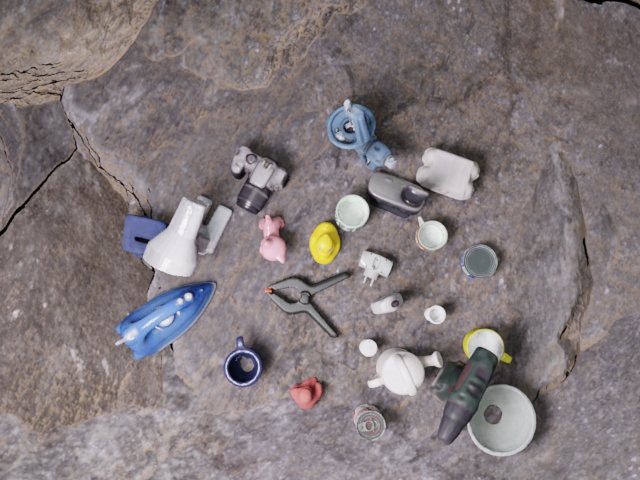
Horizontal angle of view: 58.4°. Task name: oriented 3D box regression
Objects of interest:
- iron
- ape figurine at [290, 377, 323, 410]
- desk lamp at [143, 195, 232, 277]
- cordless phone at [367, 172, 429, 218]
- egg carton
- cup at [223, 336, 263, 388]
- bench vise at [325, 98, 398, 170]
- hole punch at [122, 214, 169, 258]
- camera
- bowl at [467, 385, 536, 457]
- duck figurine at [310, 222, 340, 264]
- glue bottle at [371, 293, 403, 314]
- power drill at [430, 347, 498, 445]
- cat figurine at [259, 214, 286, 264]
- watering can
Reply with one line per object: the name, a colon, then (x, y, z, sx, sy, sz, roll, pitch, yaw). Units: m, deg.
iron: (-0.364, 0.175, 1.355, 0.258, 0.141, 0.118, -36, 86, -5)
ape figurine: (-0.033, 0.370, 1.369, 0.078, 0.092, 0.076, 11, 84, 0)
desk lamp: (-0.308, -0.016, 1.341, 0.118, 0.213, 0.203, 25, 84, 2)
cordless phone: (0.191, -0.122, 1.380, 0.147, 0.185, 0.094, 18, 84, 1)
egg carton: (0.322, -0.166, 1.446, 0.150, 0.069, 0.107, 18, 84, 0)
cup: (-0.182, 0.288, 1.372, 0.091, 0.095, 0.118, -9, 84, -2)
bench vise: (0.109, -0.264, 1.375, 0.207, 0.219, 0.121, 24, 84, 1)
hole punch: (-0.423, -0.005, 1.398, 0.108, 0.091, 0.101, 13, 84, 0)
camera: (-0.165, -0.143, 1.414, 0.143, 0.101, 0.137, 28, 84, 2)
bowl: (0.428, 0.430, 1.384, 0.167, 0.074, 0.167, 0, 84, -1)
duck figurine: (0.013, 0.005, 1.411, 0.077, 0.086, 0.105, 7, 84, -1)
glue bottle: (0.166, 0.152, 1.357, 0.078, 0.173, 0.037, -22, 85, -3)
power drill: (0.321, 0.351, 1.322, 0.075, 0.208, 0.230, 31, 84, 2)
cat figurine: (-0.117, -0.001, 1.393, 0.067, 0.117, 0.128, -8, 84, -2)
watering can: (0.197, 0.303, 1.331, 0.173, 0.194, 0.101, -43, 86, -5)
